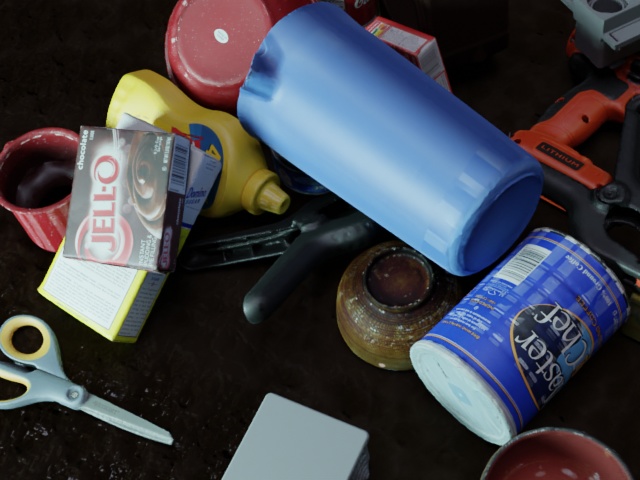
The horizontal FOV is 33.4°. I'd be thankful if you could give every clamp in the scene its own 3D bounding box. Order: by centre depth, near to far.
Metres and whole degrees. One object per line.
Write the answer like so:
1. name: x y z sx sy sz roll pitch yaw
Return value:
1. clamp: 0.217 -0.029 0.845 0.120 0.039 0.171 -15 51 9
2. clamp: -0.006 0.001 0.902 0.209 0.036 0.165 -23 26 -12

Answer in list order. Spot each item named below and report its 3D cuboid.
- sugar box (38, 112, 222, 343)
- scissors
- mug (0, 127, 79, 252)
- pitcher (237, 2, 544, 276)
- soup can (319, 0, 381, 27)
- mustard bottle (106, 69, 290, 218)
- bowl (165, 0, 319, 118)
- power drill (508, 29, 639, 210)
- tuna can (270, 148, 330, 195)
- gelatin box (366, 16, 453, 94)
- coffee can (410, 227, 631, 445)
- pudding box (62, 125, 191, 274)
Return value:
1. sugar box: -0.163 -0.010 0.917 0.093 0.048 0.176 29 91 22
2. scissors: -0.207 0.115 0.904 0.202 0.016 0.096 6 59 12
3. mug: -0.247 -0.048 0.972 0.117 0.081 0.093 37 70 26
4. pitcher: 0.063 -0.081 0.868 0.149 0.145 0.243 -40 60 -18
5. soup can: 0.024 -0.227 1.029 0.068 0.102 0.068 -4 58 6
6. mustard bottle: -0.106 -0.074 0.961 0.192 0.096 0.058 30 30 23
7. bowl: -0.078 -0.182 0.967 0.162 0.055 0.162 0 91 17
8. power drill: 0.267 -0.102 0.943 0.185 0.057 0.187 31 65 28
9. tuna can: -0.003 -0.086 0.986 0.086 0.034 0.086 -4 58 6
10. gelatin box: 0.081 -0.154 0.974 0.030 0.089 0.073 -44 48 -17
11. coffee can: 0.154 0.073 0.822 0.140 0.103 0.103 -42 62 -17
12. pudding box: -0.157 -0.033 0.871 0.090 0.039 0.113 7 86 20
